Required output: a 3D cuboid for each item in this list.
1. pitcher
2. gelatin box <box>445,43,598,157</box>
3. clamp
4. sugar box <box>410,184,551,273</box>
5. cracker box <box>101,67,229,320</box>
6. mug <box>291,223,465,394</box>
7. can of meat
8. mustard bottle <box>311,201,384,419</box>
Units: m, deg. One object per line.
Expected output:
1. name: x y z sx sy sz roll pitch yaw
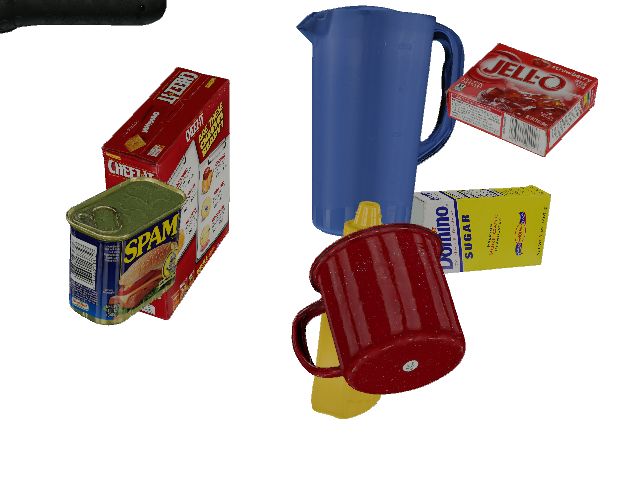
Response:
1. pitcher: 0.061 -0.129 1.155 0.149 0.243 0.144 7 10 25
2. gelatin box: 0.151 -0.108 0.803 0.089 0.030 0.073 28 54 29
3. clamp: -0.180 -0.140 0.602 0.171 0.039 0.120 -7 23 -15
4. sugar box: 0.183 -0.012 1.254 0.176 0.093 0.048 -6 20 -26
5. cracker box: -0.159 -0.050 1.133 0.072 0.214 0.164 16 43 14
6. mug: 0.035 0.052 0.699 0.117 0.081 0.093 -22 -32 12
7. can of meat: -0.155 0.008 0.850 0.057 0.084 0.101 22 32 22
8. mustard bottle: 0.034 0.058 0.968 0.058 0.192 0.096 13 19 24
